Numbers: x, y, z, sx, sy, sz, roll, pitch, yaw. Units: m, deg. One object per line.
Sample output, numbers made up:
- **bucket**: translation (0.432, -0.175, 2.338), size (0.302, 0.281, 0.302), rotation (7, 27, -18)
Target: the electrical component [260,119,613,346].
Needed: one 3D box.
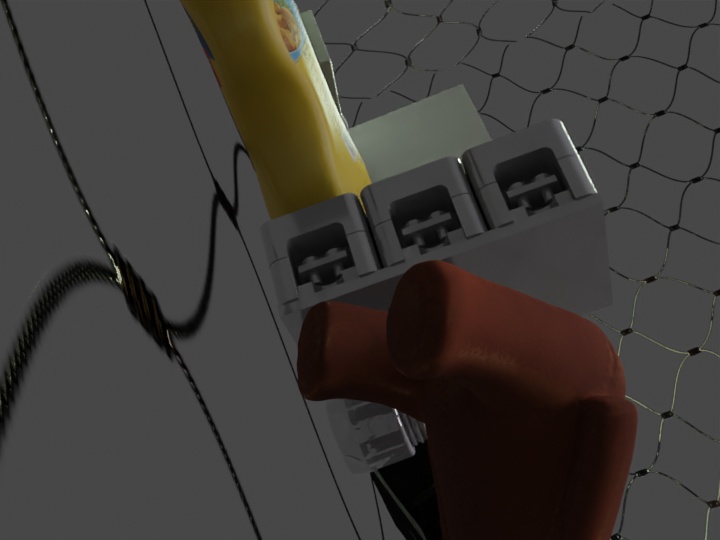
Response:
- **electrical component**: translation (0.038, -0.005, 0.520), size (0.089, 0.150, 0.061), rotation (66, 6, -54)

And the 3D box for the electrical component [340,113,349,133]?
- **electrical component**: translation (-0.040, -0.107, 0.785), size (0.047, 0.055, 0.055), rotation (-114, -179, -52)

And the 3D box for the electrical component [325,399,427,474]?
- **electrical component**: translation (0.018, 0.068, 0.508), size (0.043, 0.062, 0.043), rotation (-21, 90, -87)

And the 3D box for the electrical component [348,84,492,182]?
- **electrical component**: translation (0.029, -0.067, 0.825), size (0.061, 0.150, 0.089), rotation (66, 4, -48)

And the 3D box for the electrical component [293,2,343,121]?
- **electrical component**: translation (-0.044, -0.117, 0.705), size (0.096, 0.061, 0.061), rotation (65, 5, -54)
